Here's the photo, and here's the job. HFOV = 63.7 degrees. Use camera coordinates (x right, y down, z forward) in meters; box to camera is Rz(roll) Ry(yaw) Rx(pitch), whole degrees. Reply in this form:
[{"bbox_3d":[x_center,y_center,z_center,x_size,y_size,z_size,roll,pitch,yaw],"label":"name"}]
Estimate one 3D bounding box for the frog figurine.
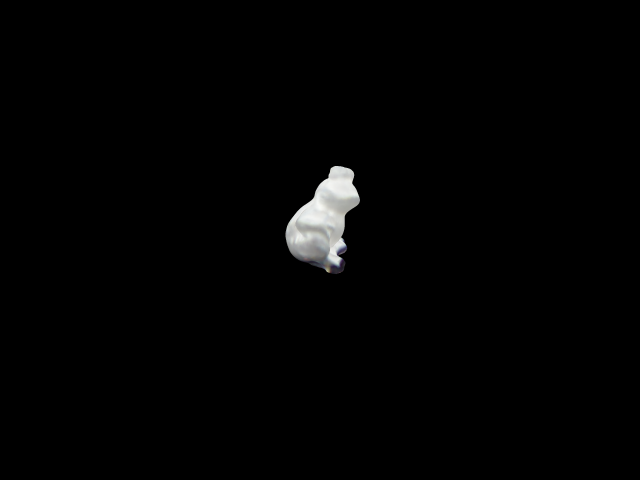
[{"bbox_3d":[0.003,-0.043,0.850,0.123,0.157,0.139,10,25,22],"label":"frog figurine"}]
